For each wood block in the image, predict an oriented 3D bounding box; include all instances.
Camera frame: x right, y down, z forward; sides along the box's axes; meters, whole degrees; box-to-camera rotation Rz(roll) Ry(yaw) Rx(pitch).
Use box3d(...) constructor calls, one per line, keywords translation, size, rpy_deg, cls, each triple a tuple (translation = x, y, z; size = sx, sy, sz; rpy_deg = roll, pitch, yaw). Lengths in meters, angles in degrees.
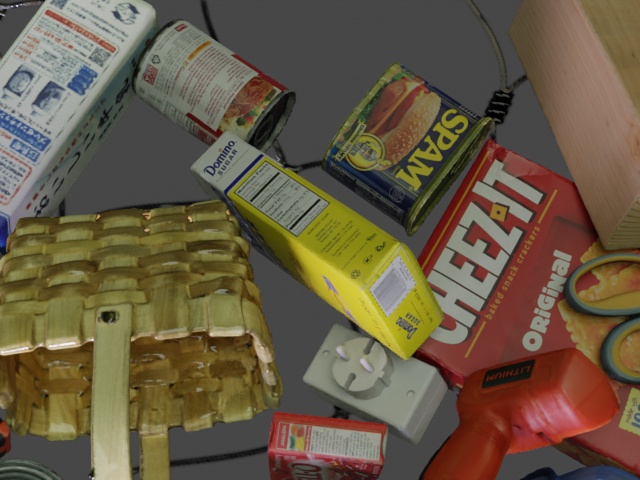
box3d(translation=(0.215, -0.105, 0.739), size=(0.090, 0.091, 0.206), rpy_deg=(-3, 54, -17), cls="wood block")

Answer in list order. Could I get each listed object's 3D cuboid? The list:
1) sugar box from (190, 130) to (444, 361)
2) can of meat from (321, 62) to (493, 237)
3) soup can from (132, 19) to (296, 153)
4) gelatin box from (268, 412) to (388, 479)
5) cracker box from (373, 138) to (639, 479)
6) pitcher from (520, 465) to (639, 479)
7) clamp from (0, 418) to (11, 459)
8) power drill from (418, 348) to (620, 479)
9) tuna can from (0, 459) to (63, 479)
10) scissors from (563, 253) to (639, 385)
box3d(translation=(-0.005, 0.001, 0.703), size=(0.176, 0.093, 0.048), rpy_deg=(31, 73, 38), cls="sugar box")
box3d(translation=(0.062, -0.068, 0.781), size=(0.084, 0.057, 0.102), rpy_deg=(36, 75, 11), cls="can of meat")
box3d(translation=(-0.078, -0.108, 0.783), size=(0.102, 0.068, 0.068), rpy_deg=(35, 76, 9), cls="soup can")
box3d(translation=(0.003, 0.142, 0.700), size=(0.073, 0.089, 0.030), rpy_deg=(7, 64, 1), cls="gelatin box")
box3d(translation=(0.169, 0.052, 0.740), size=(0.214, 0.072, 0.164), rpy_deg=(29, 75, 8), cls="cracker box")
box3d(translation=(0.180, 0.262, 0.646), size=(0.144, 0.149, 0.243), rpy_deg=(-41, 82, -22), cls="pitcher")
box3d(translation=(-0.297, 0.132, 0.707), size=(0.171, 0.039, 0.120), rpy_deg=(-10, 63, -26), cls="clamp")
box3d(translation=(0.094, 0.139, 0.595), size=(0.187, 0.185, 0.057), rpy_deg=(-42, 101, -38), cls="power drill")
box3d(translation=(-0.202, 0.189, 0.697), size=(0.086, 0.034, 0.086), rpy_deg=(7, 59, -13), cls="tuna can")
box3d(translation=(0.261, 0.045, 0.697), size=(0.201, 0.016, 0.096), rpy_deg=(-1, 74, -1), cls="scissors")
